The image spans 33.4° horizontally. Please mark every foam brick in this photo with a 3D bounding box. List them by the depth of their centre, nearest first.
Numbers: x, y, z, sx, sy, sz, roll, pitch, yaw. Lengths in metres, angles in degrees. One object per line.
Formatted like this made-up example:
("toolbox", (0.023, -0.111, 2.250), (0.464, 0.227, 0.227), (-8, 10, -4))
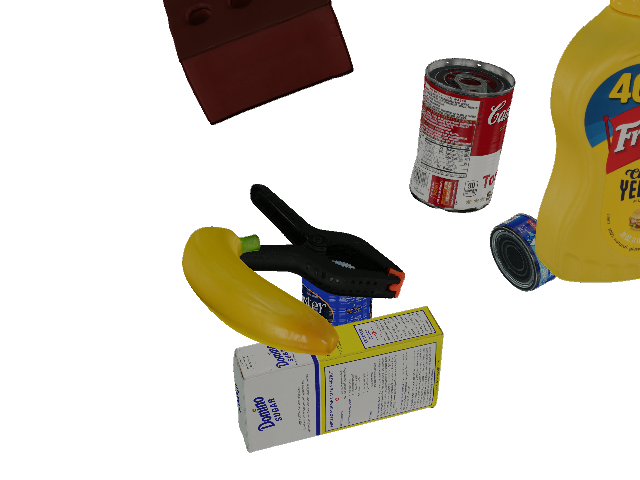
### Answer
("foam brick", (-0.031, -0.103, 0.522), (0.078, 0.053, 0.051), (-21, -32, 5))

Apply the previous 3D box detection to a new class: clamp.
("clamp", (-0.015, 0.017, 1.139), (0.210, 0.036, 0.164), (24, 35, 12))

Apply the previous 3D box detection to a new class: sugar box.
("sugar box", (0.015, 0.119, 0.919), (0.176, 0.093, 0.048), (-9, 38, -11))

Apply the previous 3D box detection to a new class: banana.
("banana", (-0.050, 0.025, 0.687), (0.069, 0.037, 0.198), (-6, 22, -16))

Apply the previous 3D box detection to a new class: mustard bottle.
("mustard bottle", (0.178, -0.072, 0.609), (0.096, 0.192, 0.058), (-7, 28, -12))

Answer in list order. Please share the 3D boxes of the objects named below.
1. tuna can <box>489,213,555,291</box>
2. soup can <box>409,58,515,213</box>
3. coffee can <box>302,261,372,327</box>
("tuna can", (0.233, 0.014, 1.222), (0.033, 0.086, 0.086), (-27, 10, -20))
("soup can", (0.108, -0.081, 0.825), (0.068, 0.102, 0.068), (5, 30, -3))
("coffee can", (0.024, 0.094, 1.522), (0.103, 0.140, 0.103), (0, 21, 0))
